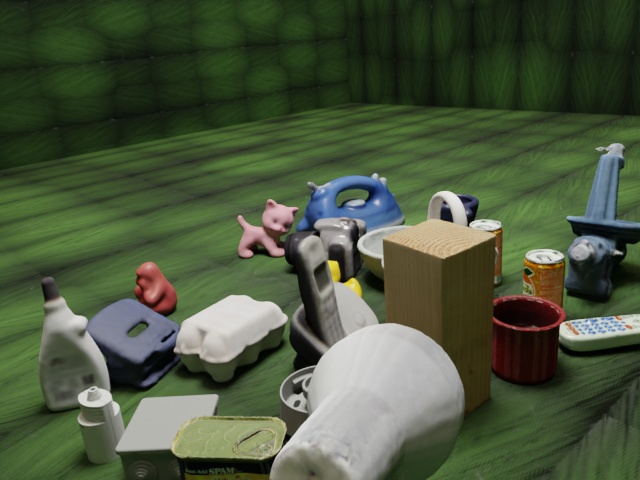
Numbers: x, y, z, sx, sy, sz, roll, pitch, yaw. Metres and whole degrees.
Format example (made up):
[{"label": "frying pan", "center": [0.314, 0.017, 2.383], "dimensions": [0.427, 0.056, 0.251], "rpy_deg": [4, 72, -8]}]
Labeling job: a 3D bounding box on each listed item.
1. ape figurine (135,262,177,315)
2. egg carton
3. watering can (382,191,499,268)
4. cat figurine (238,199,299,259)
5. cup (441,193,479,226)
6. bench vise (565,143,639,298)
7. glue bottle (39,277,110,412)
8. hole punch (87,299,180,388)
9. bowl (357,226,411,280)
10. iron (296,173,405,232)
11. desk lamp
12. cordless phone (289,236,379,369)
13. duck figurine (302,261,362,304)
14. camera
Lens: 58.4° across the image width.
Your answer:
[{"label": "ape figurine", "center": [-0.278, 0.080, 0.944], "dimensions": [0.076, 0.092, 0.077], "rpy_deg": [-8, 20, -9]}, {"label": "egg carton", "center": [-0.122, 0.132, 0.799], "dimensions": [0.107, 0.069, 0.151], "rpy_deg": [9, 24, 34]}, {"label": "watering can", "center": [0.179, 0.026, 0.838], "dimensions": [0.173, 0.194, 0.100], "rpy_deg": [-18, 24, -33]}, {"label": "cat figurine", "center": [-0.107, -0.029, 1.168], "dimensions": [0.127, 0.118, 0.067], "rpy_deg": [-3, 20, 5]}, {"label": "cup", "center": [0.271, -0.033, 1.127], "dimensions": [0.092, 0.095, 0.117], "rpy_deg": [-8, 20, -8]}, {"label": "bench vise", "center": [0.452, -0.031, 0.896], "dimensions": [0.121, 0.220, 0.208], "rpy_deg": [3, 21, 21]}, {"label": "glue bottle", "center": [-0.314, 0.126, 0.706], "dimensions": [0.078, 0.173, 0.037], "rpy_deg": [-9, 20, -12]}, {"label": "hole punch", "center": [-0.250, 0.136, 0.783], "dimensions": [0.101, 0.091, 0.109], "rpy_deg": [2, 21, 19]}, {"label": "bowl", "center": [0.150, 0.034, 0.999], "dimensions": [0.167, 0.075, 0.167], "rpy_deg": [-4, 20, 2]}, {"label": "iron", "center": [0.077, -0.077, 1.225], "dimensions": [0.259, 0.141, 0.118], "rpy_deg": [-17, 23, -30]}, {"label": "desk lamp", "center": [0.028, 0.188, 0.397], "dimensions": [0.117, 0.214, 0.204], "rpy_deg": [3, 21, 21]}, {"label": "cordless phone", "center": [0.016, 0.073, 0.760], "dimensions": [0.094, 0.185, 0.148], "rpy_deg": [4, 22, 23]}, {"label": "duck figurine", "center": [0.017, 0.073, 0.905], "dimensions": [0.105, 0.086, 0.077], "rpy_deg": [-15, 22, -26]}, {"label": "camera", "center": [0.010, 0.004, 1.076], "dimensions": [0.136, 0.101, 0.143], "rpy_deg": [2, 21, 17]}]
